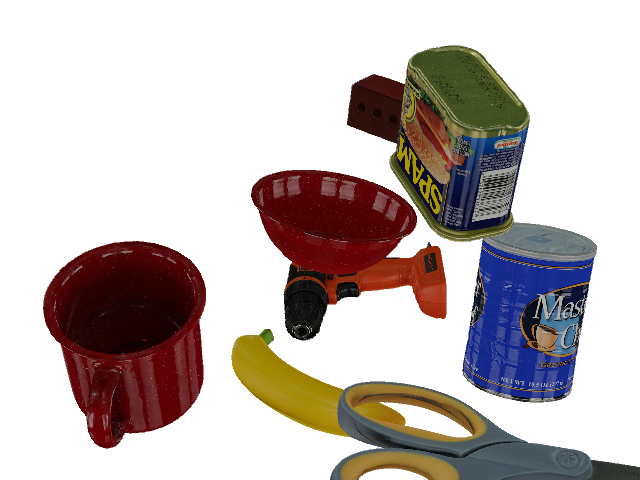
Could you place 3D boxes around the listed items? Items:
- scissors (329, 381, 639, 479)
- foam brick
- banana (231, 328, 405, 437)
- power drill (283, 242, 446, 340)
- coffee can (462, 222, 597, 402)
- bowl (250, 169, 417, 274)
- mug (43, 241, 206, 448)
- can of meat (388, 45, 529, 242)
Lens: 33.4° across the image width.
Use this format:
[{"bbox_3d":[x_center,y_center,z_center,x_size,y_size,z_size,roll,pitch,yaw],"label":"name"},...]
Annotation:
[{"bbox_3d":[0.092,0.107,0.452,0.202,0.016,0.096,16,33,24],"label":"scissors"},{"bbox_3d":[0.077,-0.153,1.238,0.078,0.053,0.051,23,34,26],"label":"foam brick"},{"bbox_3d":[-0.018,0.113,0.855,0.069,0.037,0.198,-22,31,-29],"label":"banana"},{"bbox_3d":[0.051,0.057,1.241,0.187,0.057,0.184,0,28,3],"label":"power drill"},{"bbox_3d":[0.191,0.064,0.983,0.103,0.140,0.103,6,16,-2],"label":"coffee can"},{"bbox_3d":[0.009,-0.013,1.030,0.162,0.055,0.162,9,26,-4],"label":"bowl"},{"bbox_3d":[-0.114,0.070,0.631,0.093,0.081,0.117,4,45,3],"label":"mug"},{"bbox_3d":[0.088,-0.064,0.682,0.057,0.084,0.102,-10,43,-17],"label":"can of meat"}]
